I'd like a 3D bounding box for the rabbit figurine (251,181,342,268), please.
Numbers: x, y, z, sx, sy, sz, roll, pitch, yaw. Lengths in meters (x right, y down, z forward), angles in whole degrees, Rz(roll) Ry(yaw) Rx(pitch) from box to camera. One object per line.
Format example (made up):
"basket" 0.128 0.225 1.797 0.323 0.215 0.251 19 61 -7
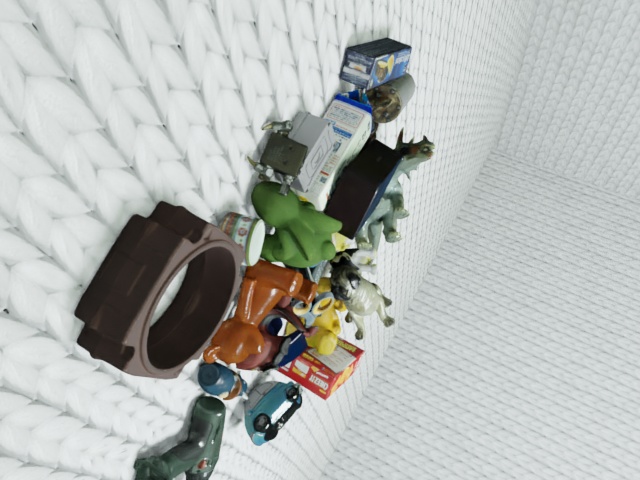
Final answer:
"rabbit figurine" -0.050 -0.022 0.876 0.121 0.159 0.170 -51 143 -12

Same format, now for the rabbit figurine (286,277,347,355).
"rabbit figurine" 0.012 0.168 1.295 0.162 0.122 0.173 -19 121 -64

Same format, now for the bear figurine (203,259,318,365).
"bear figurine" -0.106 0.135 0.920 0.196 0.132 0.120 -68 156 -12

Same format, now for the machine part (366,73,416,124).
"machine part" 0.145 -0.295 1.099 0.243 0.079 0.079 -57 163 -58

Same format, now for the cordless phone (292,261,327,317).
"cordless phone" -0.007 0.063 1.169 0.184 0.089 0.146 -63 161 -22

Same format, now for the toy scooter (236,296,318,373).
"toy scooter" -0.083 0.179 1.019 0.184 0.135 0.075 -61 163 -9

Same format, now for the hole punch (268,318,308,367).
"hole punch" -0.090 0.224 1.136 0.116 0.092 0.142 -54 162 -20

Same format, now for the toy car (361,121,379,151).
"toy car" 0.061 -0.165 1.106 0.202 0.053 0.089 -60 176 1

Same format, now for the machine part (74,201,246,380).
"machine part" -0.188 0.069 0.676 0.201 0.087 0.201 -62 163 -11

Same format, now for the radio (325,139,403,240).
"radio" 0.084 -0.099 1.029 0.131 0.073 0.229 -64 172 29

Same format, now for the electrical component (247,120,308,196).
"electrical component" -0.061 -0.128 0.807 0.102 0.078 0.045 -62 -179 -9

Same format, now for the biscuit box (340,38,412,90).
"biscuit box" 0.111 -0.337 1.019 0.203 0.063 0.059 -40 150 -52

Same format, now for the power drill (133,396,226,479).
"power drill" -0.244 0.406 0.953 0.207 0.086 0.231 -11 122 -63

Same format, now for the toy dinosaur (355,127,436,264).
"toy dinosaur" 0.145 -0.100 1.316 0.404 0.131 0.192 112 -16 -55

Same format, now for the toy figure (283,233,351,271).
"toy figure" -0.002 -0.006 1.077 0.180 0.089 0.082 -33 164 -23

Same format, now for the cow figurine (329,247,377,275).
"cow figurine" 0.063 0.055 1.304 0.167 0.098 0.068 162 -69 -65

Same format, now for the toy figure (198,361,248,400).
"toy figure" -0.175 0.259 0.985 0.154 0.058 0.064 64 31 -63

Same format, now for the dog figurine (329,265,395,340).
"dog figurine" 0.081 0.108 1.239 0.121 0.172 0.190 -31 118 -2

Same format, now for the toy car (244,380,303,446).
"toy car" -0.117 0.373 1.213 0.161 0.103 0.109 -47 155 -18

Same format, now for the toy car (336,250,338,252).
"toy car" 0.053 -0.063 1.208 0.073 0.056 0.201 -25 137 -62
